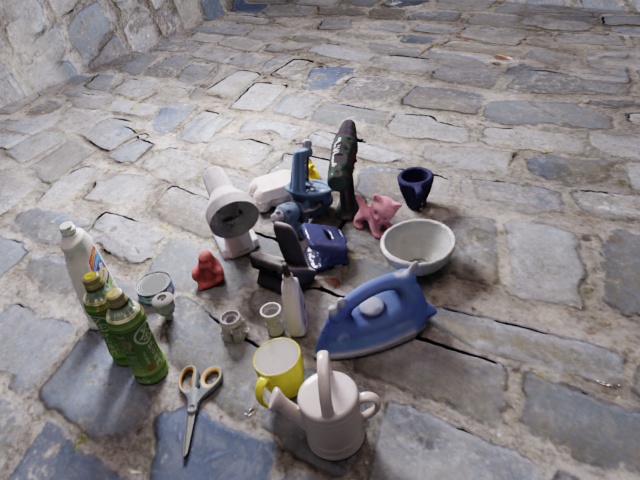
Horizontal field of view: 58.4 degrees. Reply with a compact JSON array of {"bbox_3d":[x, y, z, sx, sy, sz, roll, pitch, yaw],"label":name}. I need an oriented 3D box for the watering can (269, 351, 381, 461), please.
[{"bbox_3d":[0.007,0.264,0.927,0.173,0.194,0.100,-19,38,-11],"label":"watering can"}]

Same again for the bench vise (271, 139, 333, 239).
[{"bbox_3d":[-0.041,-0.124,1.420,0.121,0.220,0.207,5,40,19],"label":"bench vise"}]

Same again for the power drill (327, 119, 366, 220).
[{"bbox_3d":[0.067,-0.169,1.464,0.075,0.209,0.229,-1,38,12],"label":"power drill"}]

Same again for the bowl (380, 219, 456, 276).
[{"bbox_3d":[0.220,0.029,1.283,0.167,0.075,0.167,-6,37,5],"label":"bowl"}]

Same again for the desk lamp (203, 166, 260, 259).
[{"bbox_3d":[-0.221,-0.060,1.382,0.118,0.214,0.202,-21,39,-14],"label":"desk lamp"}]

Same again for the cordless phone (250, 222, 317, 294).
[{"bbox_3d":[-0.092,0.023,1.269,0.147,0.185,0.094,14,43,29],"label":"cordless phone"}]

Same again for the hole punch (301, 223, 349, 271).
[{"bbox_3d":[0.012,0.005,1.348,0.101,0.091,0.108,-16,38,-7],"label":"hole punch"}]

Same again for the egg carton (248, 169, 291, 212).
[{"bbox_3d":[-0.120,-0.138,1.581,0.150,0.069,0.107,-20,38,-13],"label":"egg carton"}]

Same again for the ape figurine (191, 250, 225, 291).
[{"bbox_3d":[-0.261,0.063,1.332,0.077,0.092,0.076,9,41,24],"label":"ape figurine"}]

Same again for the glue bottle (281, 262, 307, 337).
[{"bbox_3d":[-0.056,0.112,1.155,0.037,0.173,0.078,-5,37,7],"label":"glue bottle"}]

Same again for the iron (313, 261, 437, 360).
[{"bbox_3d":[0.095,0.135,1.117,0.259,0.142,0.118,-21,39,-15],"label":"iron"}]

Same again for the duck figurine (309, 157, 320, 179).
[{"bbox_3d":[-0.047,-0.209,1.644,0.078,0.086,0.104,-30,41,-24],"label":"duck figurine"}]

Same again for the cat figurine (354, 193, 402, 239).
[{"bbox_3d":[0.138,-0.073,1.398,0.127,0.118,0.067,26,50,38],"label":"cat figurine"}]

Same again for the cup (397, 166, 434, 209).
[{"bbox_3d":[0.246,-0.119,1.452,0.091,0.095,0.117,-7,37,3],"label":"cup"}]
